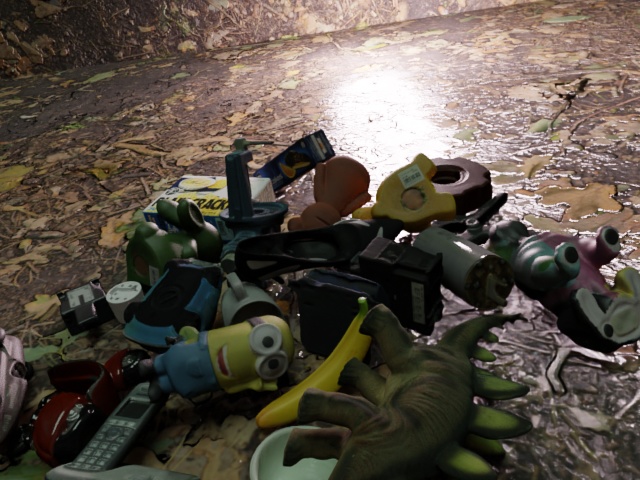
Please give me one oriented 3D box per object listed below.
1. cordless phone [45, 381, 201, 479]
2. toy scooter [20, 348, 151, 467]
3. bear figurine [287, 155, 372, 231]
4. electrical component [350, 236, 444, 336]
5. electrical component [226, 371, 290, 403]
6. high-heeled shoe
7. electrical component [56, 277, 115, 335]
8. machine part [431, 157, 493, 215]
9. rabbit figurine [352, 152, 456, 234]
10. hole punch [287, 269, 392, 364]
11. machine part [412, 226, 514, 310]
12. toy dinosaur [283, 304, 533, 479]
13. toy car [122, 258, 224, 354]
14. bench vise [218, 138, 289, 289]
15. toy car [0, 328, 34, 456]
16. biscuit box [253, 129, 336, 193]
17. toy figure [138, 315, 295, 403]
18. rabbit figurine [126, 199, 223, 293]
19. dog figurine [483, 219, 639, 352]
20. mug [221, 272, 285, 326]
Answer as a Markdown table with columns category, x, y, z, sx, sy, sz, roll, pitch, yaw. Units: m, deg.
| category | x | y | z | sx | sy | sz | roll | pitch | yaw |
| --- | --- | --- | --- | --- | --- | --- | --- | --- | --- |
| cordless phone | -0.191 | 0.234 | 0.599 | 0.147 | 0.088 | 0.184 | 1 | 29 | 16 |
| toy scooter | -0.311 | 0.203 | 0.682 | 0.135 | 0.075 | 0.184 | 1 | 30 | 16 |
| bear figurine | 0.018 | -0.056 | 0.996 | 0.120 | 0.132 | 0.196 | 27 | 70 | -3 |
| electrical component | 0.106 | 0.061 | 0.761 | 0.134 | 0.114 | 0.058 | 16 | 38 | 31 |
| electrical component | -0.082 | 0.164 | 0.711 | 0.102 | 0.045 | 0.078 | -17 | 31 | -11 |
| high-heeled shoe | -0.002 | -0.002 | 0.794 | 0.249 | 0.145 | 0.086 | -27 | 56 | 4 |
| electrical component | -0.373 | 0.114 | 0.862 | 0.075 | 0.047 | 0.119 | -25 | 36 | -24 |
| machine part | 0.243 | -0.106 | 1.044 | 0.179 | 0.055 | 0.179 | -5 | 33 | 3 |
| rabbit figurine | 0.145 | -0.048 | 0.921 | 0.162 | 0.122 | 0.173 | -37 | -7 | 3 |
| hole punch | 0.037 | 0.093 | 0.737 | 0.142 | 0.115 | 0.092 | 13 | 30 | 30 |
| machine part | 0.199 | 0.035 | 0.774 | 0.079 | 0.079 | 0.243 | -15 | 18 | -10 |
| toy dinosaur | 0.114 | 0.167 | 0.574 | 0.199 | 0.105 | 0.471 | 29 | 37 | 18 |
| toy car | -0.199 | 0.106 | 0.776 | 0.109 | 0.102 | 0.162 | 9 | 45 | 17 |
| bench vise | -0.126 | -0.045 | 0.890 | 0.129 | 0.240 | 0.223 | 2 | 18 | 24 |
| toy car | -0.413 | 0.193 | 0.707 | 0.053 | 0.089 | 0.202 | -24 | 34 | -16 |
| biscuit box | -0.057 | -0.154 | 1.102 | 0.059 | 0.062 | 0.203 | -32 | 5 | -39 |
| toy figure | -0.120 | 0.140 | 0.652 | 0.180 | 0.082 | 0.089 | -14 | 28 | -3 |
| rabbit figurine | -0.244 | 0.007 | 0.927 | 0.121 | 0.159 | 0.170 | 2 | 17 | 35 |
| dog figurine | 0.311 | 0.057 | 0.737 | 0.108 | 0.191 | 0.219 | -25 | 1 | -18 |
| mug | -0.111 | 0.095 | 0.779 | 0.081 | 0.109 | 0.107 | -32 | 25 | -11 |
